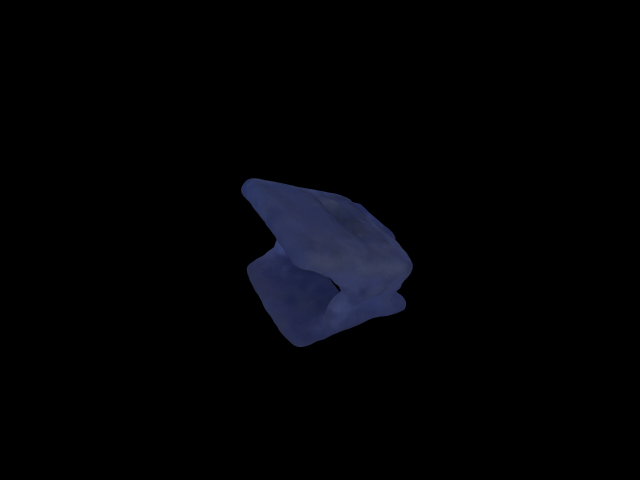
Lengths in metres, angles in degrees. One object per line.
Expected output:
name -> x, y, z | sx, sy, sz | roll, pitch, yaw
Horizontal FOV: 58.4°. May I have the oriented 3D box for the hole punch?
hole punch -> 0.004, 0.001, 0.400 | 0.101, 0.091, 0.108 | -17, 40, -22
